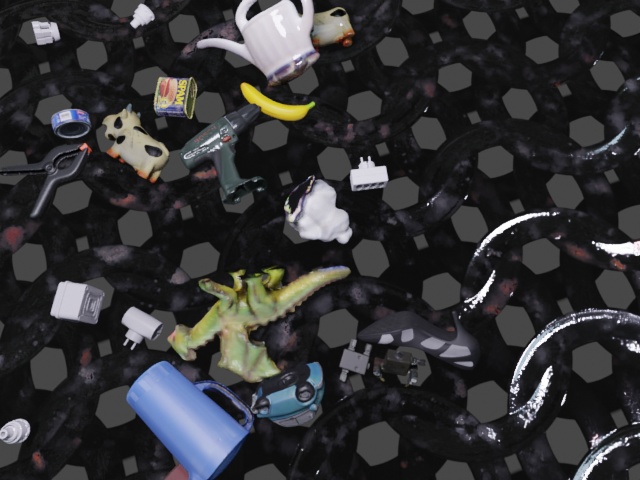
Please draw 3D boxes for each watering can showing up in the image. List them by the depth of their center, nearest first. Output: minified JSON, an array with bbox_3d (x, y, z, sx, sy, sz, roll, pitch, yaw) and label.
[{"bbox_3d":[-0.143,-0.487,1.282,0.344,0.106,0.222,-20,105,34],"label":"watering can"}]

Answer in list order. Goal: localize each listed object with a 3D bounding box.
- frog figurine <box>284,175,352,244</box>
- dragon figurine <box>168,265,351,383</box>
[{"bbox_3d":[0.004,-0.060,1.188,0.158,0.122,0.140,31,64,-28],"label":"frog figurine"},{"bbox_3d":[-0.132,0.182,1.118,0.410,0.122,0.243,-3,91,1],"label":"dragon figurine"}]
